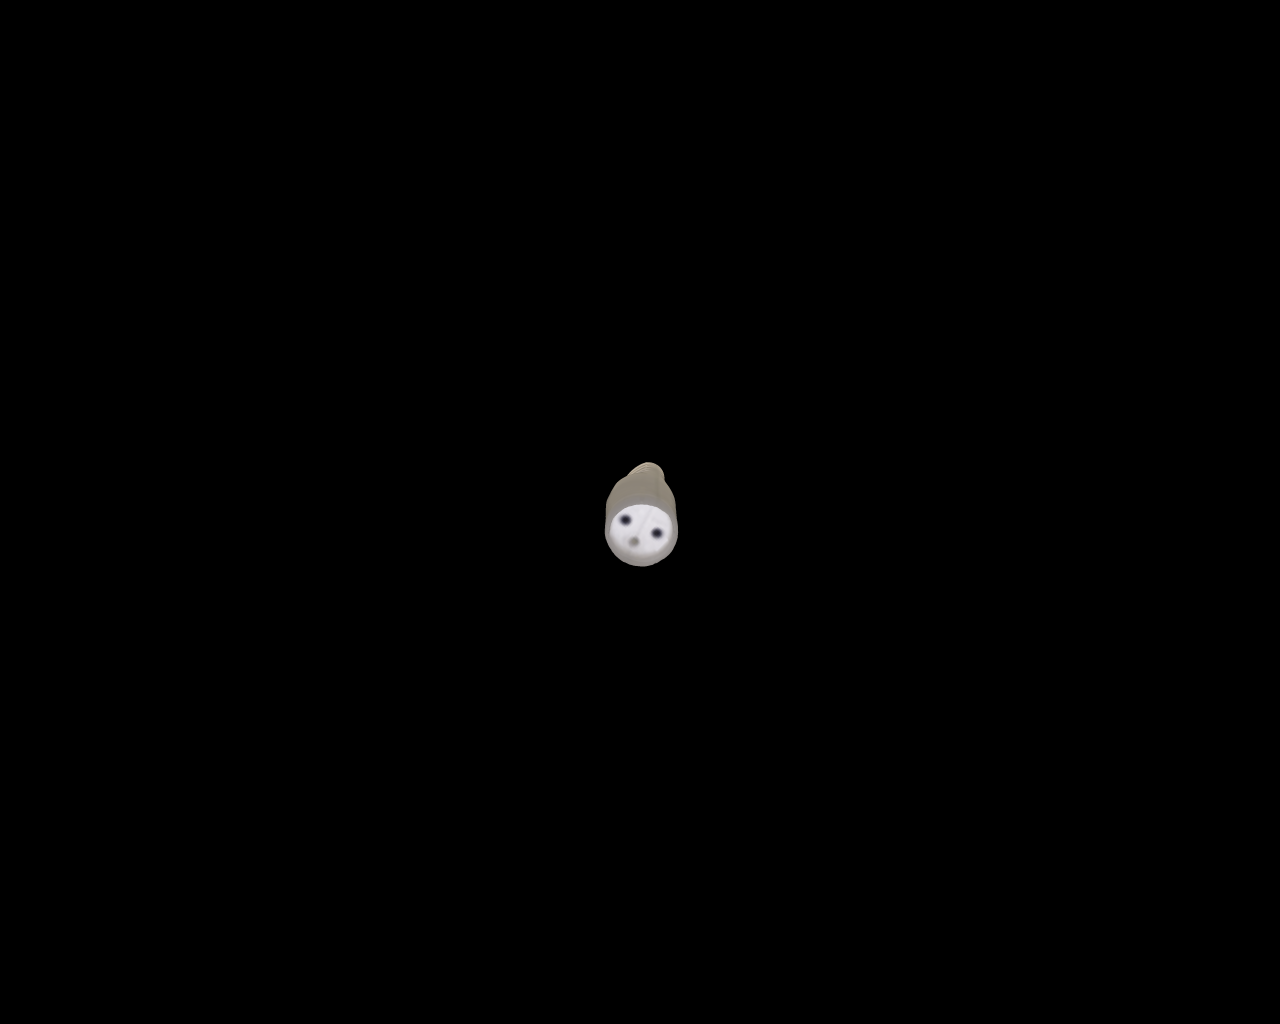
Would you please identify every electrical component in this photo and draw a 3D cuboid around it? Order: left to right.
[{"bbox_3d":[0.001,-0.003,0.650,0.043,0.043,0.081,0,23,0],"label":"electrical component"}]
